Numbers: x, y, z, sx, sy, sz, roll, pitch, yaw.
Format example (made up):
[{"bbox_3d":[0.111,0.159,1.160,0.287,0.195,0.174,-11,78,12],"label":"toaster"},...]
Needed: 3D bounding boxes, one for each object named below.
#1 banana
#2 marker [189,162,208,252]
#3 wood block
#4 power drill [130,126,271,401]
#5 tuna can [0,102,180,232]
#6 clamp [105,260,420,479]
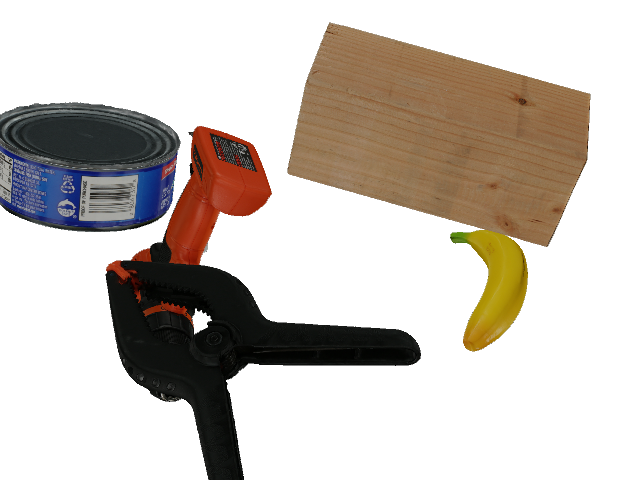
[{"bbox_3d":[0.166,0.040,1.022,0.070,0.037,0.197,-25,25,16],"label":"banana"},{"bbox_3d":[-0.128,-0.036,1.130,0.020,0.121,0.020,3,42,-3],"label":"marker"},{"bbox_3d":[0.089,-0.081,0.809,0.206,0.090,0.090,16,43,2],"label":"wood block"},{"bbox_3d":[-0.106,0.015,0.873,0.057,0.188,0.184,18,26,-26],"label":"power drill"},{"bbox_3d":[-0.110,-0.035,0.500,0.086,0.034,0.086,8,23,-4],"label":"tuna can"},{"bbox_3d":[-0.053,0.068,0.675,0.164,0.036,0.210,-37,56,-21],"label":"clamp"}]
